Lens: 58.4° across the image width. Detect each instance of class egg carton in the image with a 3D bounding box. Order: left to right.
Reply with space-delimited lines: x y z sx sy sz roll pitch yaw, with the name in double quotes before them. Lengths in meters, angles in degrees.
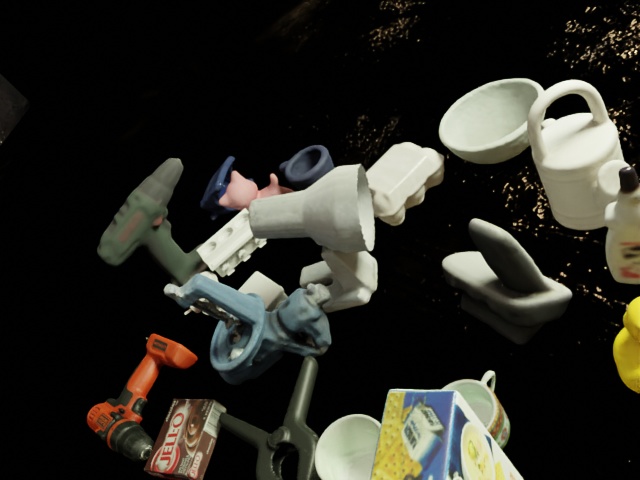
"egg carton" 0.132 -0.096 0.951 0.150 0.070 0.107 -46 37 -10

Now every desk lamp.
"desk lamp" 0.008 0.003 0.827 0.202 0.214 0.118 -18 41 24

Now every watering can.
"watering can" 0.319 -0.107 0.703 0.101 0.195 0.172 -44 37 -7

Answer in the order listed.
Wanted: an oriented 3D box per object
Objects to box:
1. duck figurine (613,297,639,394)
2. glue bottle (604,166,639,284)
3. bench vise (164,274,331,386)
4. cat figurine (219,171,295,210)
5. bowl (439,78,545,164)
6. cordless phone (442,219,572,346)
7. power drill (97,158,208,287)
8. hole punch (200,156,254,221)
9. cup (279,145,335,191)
"duck figurine" 0.330 0.096 0.570 0.077 0.086 0.105 3 53 41
"glue bottle" 0.337 -0.015 0.608 0.077 0.174 0.037 -6 47 35
"bench vise" -0.098 0.098 0.810 0.207 0.220 0.121 -39 37 -1
"cat figurine" -0.127 -0.089 1.116 0.127 0.118 0.067 -20 41 23
"bowl" 0.279 -0.175 0.907 0.167 0.075 0.167 -22 40 20
"cordless phone" 0.200 0.024 0.671 0.094 0.186 0.147 -47 38 -12
"power drill" -0.299 -0.015 1.104 0.230 0.209 0.075 -45 37 -9
"hole punch" -0.214 -0.112 1.235 0.100 0.091 0.108 -13 43 30
"cup" -0.015 -0.113 1.068 0.117 0.095 0.092 2 52 41
